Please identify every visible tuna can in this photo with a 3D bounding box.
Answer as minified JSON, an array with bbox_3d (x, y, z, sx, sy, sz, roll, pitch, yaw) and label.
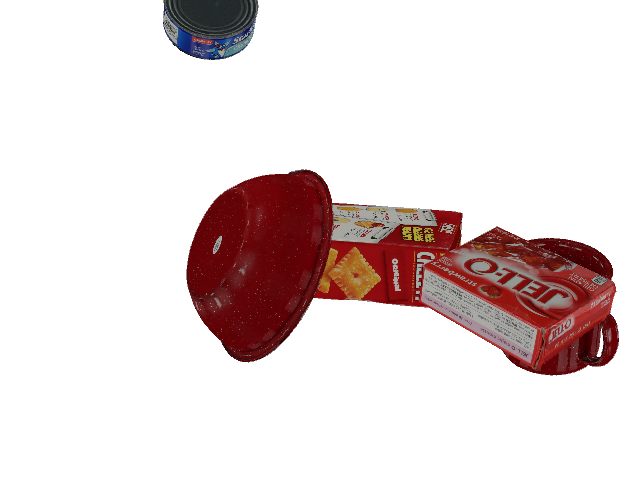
[{"bbox_3d":[-0.101,-0.207,0.977,0.086,0.086,0.034,0,-32,-11],"label":"tuna can"}]

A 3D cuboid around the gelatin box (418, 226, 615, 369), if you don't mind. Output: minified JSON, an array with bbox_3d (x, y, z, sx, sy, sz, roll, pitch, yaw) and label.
[{"bbox_3d":[0.114,0.030,0.625,0.073,0.030,0.089,-25,40,-38],"label":"gelatin box"}]

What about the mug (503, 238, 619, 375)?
[{"bbox_3d":[0.196,0.060,0.866,0.093,0.081,0.117,-22,35,-27],"label":"mug"}]

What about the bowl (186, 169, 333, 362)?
[{"bbox_3d":[-0.059,0.011,0.833,0.055,0.162,0.162,22,-11,-29],"label":"bowl"}]

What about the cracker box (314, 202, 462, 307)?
[{"bbox_3d":[0.035,0.012,1.123,0.214,0.072,0.164,5,15,11],"label":"cracker box"}]
